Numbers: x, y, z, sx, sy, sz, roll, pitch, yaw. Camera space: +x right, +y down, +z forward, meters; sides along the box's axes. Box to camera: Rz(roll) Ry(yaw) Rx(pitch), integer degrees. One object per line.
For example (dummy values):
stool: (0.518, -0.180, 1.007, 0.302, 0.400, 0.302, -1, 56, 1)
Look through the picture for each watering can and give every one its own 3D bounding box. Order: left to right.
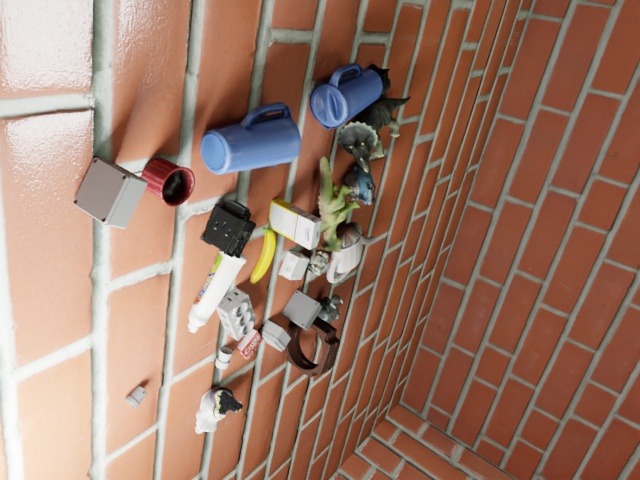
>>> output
watering can: (0.127, 0.021, 2.032, 0.354, 0.104, 0.219, -45, 147, -39)

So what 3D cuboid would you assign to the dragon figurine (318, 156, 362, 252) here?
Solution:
dragon figurine: (0.005, -0.088, 1.751, 0.244, 0.123, 0.402, -49, 140, -11)

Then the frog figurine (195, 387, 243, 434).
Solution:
frog figurine: (-0.353, 0.559, 1.695, 0.157, 0.123, 0.139, -37, 176, 32)
